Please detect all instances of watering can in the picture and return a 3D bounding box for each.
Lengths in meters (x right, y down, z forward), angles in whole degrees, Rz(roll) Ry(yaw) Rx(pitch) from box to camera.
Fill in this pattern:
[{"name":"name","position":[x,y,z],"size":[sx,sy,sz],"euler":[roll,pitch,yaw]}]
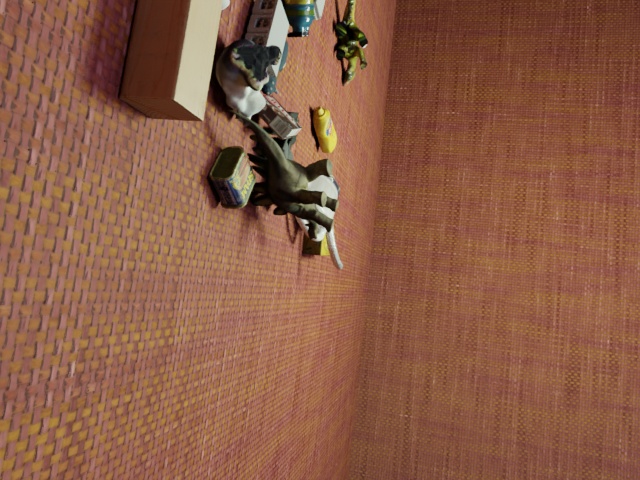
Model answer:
[{"name":"watering can","position":[0.005,-0.081,1.619],"size":[0.341,0.103,0.230],"euler":[55,39,-38]}]

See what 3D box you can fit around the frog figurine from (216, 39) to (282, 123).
[{"name":"frog figurine","position":[-0.156,-0.314,1.029],"size":[0.157,0.122,0.140],"euler":[142,-45,-57]}]

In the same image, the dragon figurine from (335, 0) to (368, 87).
[{"name":"dragon figurine","position":[0.110,-0.787,1.964],"size":[0.248,0.122,0.402],"euler":[-96,-175,-63]}]
